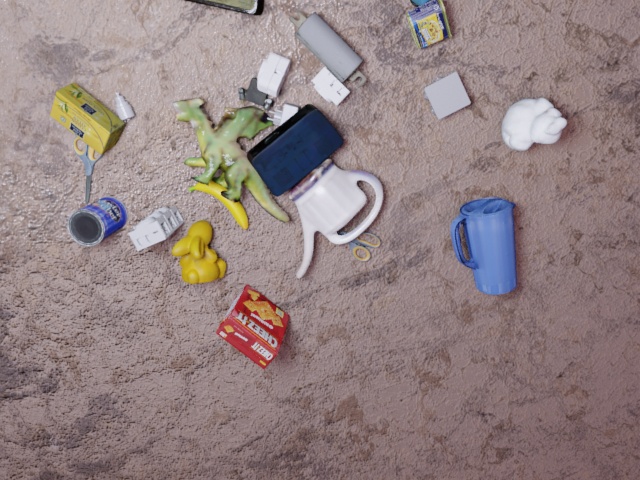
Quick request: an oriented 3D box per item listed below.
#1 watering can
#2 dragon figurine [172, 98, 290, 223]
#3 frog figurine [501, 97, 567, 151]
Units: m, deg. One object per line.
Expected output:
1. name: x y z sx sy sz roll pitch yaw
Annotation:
1. watering can: 0.004 -0.069 1.376 0.345 0.105 0.223 -42 98 10
2. dragon figurine: -0.210 -0.236 1.361 0.408 0.123 0.241 28 99 -13
3. frog figurine: 0.514 -0.276 1.248 0.122 0.161 0.136 38 106 -6
